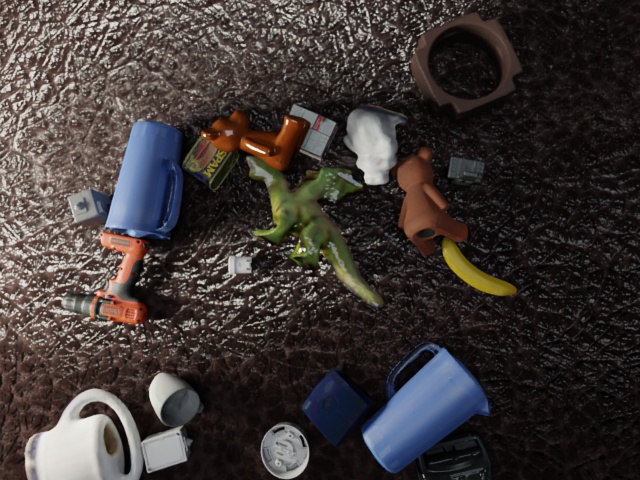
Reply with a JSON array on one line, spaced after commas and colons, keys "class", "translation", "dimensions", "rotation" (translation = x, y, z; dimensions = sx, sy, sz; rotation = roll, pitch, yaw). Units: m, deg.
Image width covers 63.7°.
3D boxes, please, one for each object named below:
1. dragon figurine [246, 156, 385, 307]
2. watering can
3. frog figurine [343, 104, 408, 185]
[{"class": "dragon figurine", "translation": [0.003, -0.055, 1.084], "dimensions": [0.412, 0.120, 0.245], "rotation": [30, 76, 11]}, {"class": "watering can", "translation": [-0.458, 0.484, 1.033], "dimensions": [0.224, 0.103, 0.350], "rotation": [-17, 82, 2]}, {"class": "frog figurine", "translation": [0.107, -0.202, 1.099], "dimensions": [0.138, 0.122, 0.159], "rotation": [20, 94, 38]}]
